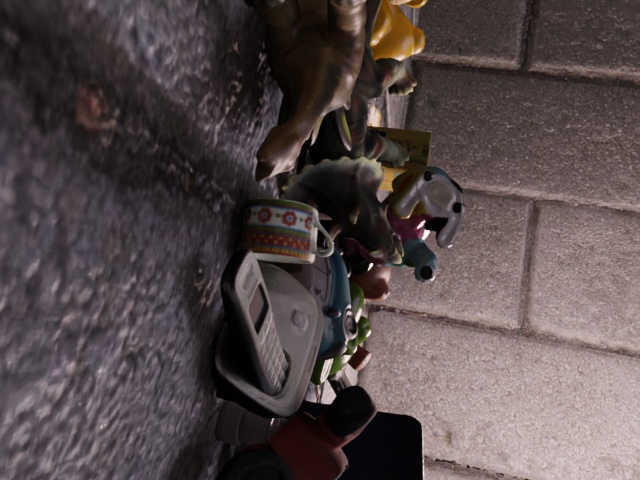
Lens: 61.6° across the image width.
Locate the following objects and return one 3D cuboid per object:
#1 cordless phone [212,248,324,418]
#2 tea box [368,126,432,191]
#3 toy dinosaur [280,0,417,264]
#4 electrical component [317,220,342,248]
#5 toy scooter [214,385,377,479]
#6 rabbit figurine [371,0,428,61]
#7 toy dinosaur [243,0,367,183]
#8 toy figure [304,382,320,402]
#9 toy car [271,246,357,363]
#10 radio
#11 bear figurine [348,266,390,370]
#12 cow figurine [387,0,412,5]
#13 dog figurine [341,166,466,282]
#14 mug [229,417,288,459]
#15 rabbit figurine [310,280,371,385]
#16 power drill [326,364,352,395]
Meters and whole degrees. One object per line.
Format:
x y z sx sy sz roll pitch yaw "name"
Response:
-0.054 0.059 0.496 0.147 0.089 0.184 -70 161 -46 "cordless phone"
0.084 -0.127 0.841 0.098 0.170 0.068 63 37 -71 "tea box"
0.031 -0.172 0.673 0.192 0.131 0.404 -9 97 -61 "toy dinosaur"
-0.002 -0.002 0.799 0.115 0.058 0.134 -26 125 -80 "electrical component"
-0.028 0.217 0.510 0.184 0.075 0.135 -29 157 -31 "toy scooter"
0.085 -0.347 0.781 0.122 0.163 0.173 -52 134 -45 "rabbit figurine"
-0.004 -0.208 0.491 0.198 0.105 0.471 96 3 -51 "toy dinosaur"
-0.030 0.238 0.858 0.154 0.058 0.064 -17 121 -83 "toy figure"
-0.018 0.060 0.649 0.102 0.109 0.162 59 29 -48 "toy car"
0.021 0.291 0.709 0.073 0.230 0.131 87 12 -55 "radio"
0.073 0.114 0.952 0.196 0.132 0.120 -47 145 3 "bear figurine"
0.063 -0.351 0.620 0.167 0.068 0.098 60 4 29 "cow figurine"
0.104 -0.027 0.827 0.191 0.108 0.219 -63 -159 -1 "dog figurine"
-0.067 0.270 0.615 0.107 0.081 0.109 101 -1 -50 "mug"
0.003 0.124 0.785 0.159 0.121 0.170 -45 164 -37 "rabbit figurine"
0.039 0.287 1.021 0.207 0.086 0.232 56 1 11 "power drill"
